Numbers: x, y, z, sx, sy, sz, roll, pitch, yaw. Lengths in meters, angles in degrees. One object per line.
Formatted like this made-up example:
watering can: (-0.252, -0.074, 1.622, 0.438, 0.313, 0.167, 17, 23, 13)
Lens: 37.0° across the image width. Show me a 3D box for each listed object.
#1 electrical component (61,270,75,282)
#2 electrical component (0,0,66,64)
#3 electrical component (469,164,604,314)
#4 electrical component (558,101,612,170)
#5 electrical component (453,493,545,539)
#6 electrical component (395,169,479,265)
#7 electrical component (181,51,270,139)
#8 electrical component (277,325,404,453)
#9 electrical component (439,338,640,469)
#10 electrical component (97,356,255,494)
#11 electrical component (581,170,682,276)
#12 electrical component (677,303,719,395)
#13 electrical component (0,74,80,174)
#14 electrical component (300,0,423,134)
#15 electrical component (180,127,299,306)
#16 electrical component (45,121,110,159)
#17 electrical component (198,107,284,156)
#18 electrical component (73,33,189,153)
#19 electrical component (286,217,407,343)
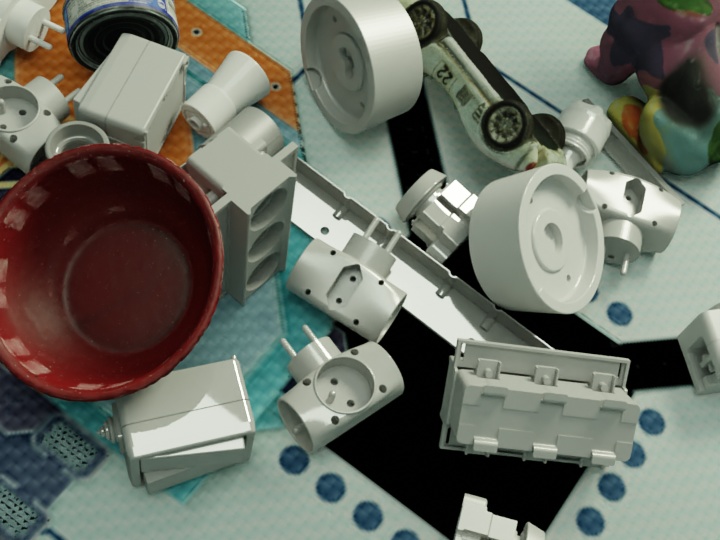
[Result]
electrical component: (-0.199, -0.016, 0.751, 0.083, 0.047, 0.075, 9, 61, -5)
electrical component: (-0.266, -0.193, 0.833, 0.074, 0.052, 0.138, 26, 61, 4)
electrical component: (0.124, -0.020, 0.786, 0.108, 0.060, 0.108, 7, 81, -45)
electrical component: (0.173, -0.102, 0.867, 0.043, 0.043, 0.062, 29, 69, 6)
electrical component: (0.088, 0.183, 0.697, 0.055, 0.048, 0.066, 14, 60, 6)
electrical component: (0.061, -0.043, 0.814, 0.055, 0.048, 0.066, 43, 63, 5)
electrical component: (-0.107, -0.133, 0.836, 0.044, 0.044, 0.065, 37, 67, 11)
electrical component: (-0.024, 0.072, 0.736, 0.077, 0.044, 0.079, -31, 70, -23)
electrical component: (0.122, 0.095, 0.732, 0.121, 0.063, 0.078, 7, 102, -6)
electrical component: (-0.119, 0.103, 0.693, 0.096, 0.061, 0.061, -11, 64, -15)
electrical component: (0.201, -0.031, 0.833, 0.077, 0.043, 0.079, 19, 60, 1)
electrical component: (0.290, 0.053, 0.799, 0.089, 0.050, 0.055, -6, 63, -13)
electrical component: (-0.244, -0.118, 0.801, 0.077, 0.044, 0.079, 38, 62, 11)
electrical component: (0.006, -0.166, 0.838, 0.060, 0.108, 0.108, -20, 67, -26)
electrical component: (-0.085, -0.037, 0.741, 0.063, 0.121, 0.079, 40, 63, 15)
electrical component: (-0.203, -0.074, 0.778, 0.045, 0.055, 0.045, 4, 61, -8)
electrical component: (-0.100, -0.082, 0.807, 0.043, 0.043, 0.081, 39, 63, 12)
electrical component: (-0.170, -0.130, 0.810, 0.061, 0.061, 0.096, 20, 60, 1)
electrical component: (0.000, 0.000, 0.772, 0.077, 0.043, 0.079, 32, 84, 8)
